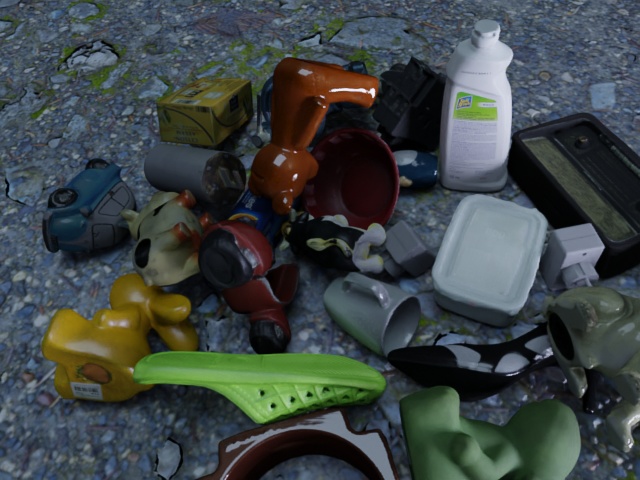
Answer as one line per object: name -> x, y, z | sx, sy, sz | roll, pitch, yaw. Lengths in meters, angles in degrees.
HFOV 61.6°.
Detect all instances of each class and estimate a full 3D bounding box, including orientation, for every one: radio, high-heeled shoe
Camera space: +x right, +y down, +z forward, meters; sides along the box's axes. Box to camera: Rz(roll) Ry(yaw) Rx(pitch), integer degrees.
radio -> 0.370, -0.070, 0.729 | 0.131, 0.073, 0.230 | -19, 53, -6
high-heeled shoe -> 0.211, 0.110, 0.616 | 0.249, 0.086, 0.145 | 12, 52, 11

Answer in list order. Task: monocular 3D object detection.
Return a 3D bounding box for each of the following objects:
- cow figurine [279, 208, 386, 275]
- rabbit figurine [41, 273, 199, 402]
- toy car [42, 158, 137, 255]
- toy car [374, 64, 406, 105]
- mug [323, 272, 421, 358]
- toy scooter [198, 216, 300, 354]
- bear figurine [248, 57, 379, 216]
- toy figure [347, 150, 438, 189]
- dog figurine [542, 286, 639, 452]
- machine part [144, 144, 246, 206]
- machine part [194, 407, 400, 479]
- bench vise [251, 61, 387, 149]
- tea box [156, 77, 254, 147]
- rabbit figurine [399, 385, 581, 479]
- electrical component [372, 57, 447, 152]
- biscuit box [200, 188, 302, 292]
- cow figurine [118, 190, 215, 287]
cow figurine -> -0.003, 0.000, 0.705 | 0.168, 0.068, 0.098 | 16, 11, 42
rabbit figurine -> -0.237, 0.102, 0.669 | 0.162, 0.121, 0.173 | -2, 34, 3
toy car -> -0.331, -0.041, 0.804 | 0.103, 0.109, 0.162 | 26, 47, -1
toy car -> 0.181, -0.249, 0.905 | 0.202, 0.056, 0.073 | 14, 51, 17
mug -> 0.053, 0.080, 0.649 | 0.107, 0.109, 0.081 | 20, 64, 38
toy scooter -> -0.075, 0.041, 0.671 | 0.075, 0.183, 0.135 | -14, 24, 26
bear figurine -> -0.019, -0.136, 0.716 | 0.132, 0.195, 0.120 | -3, 23, -33
toy figure -> 0.099, -0.106, 0.810 | 0.155, 0.057, 0.064 | 2, 15, 12
dog figurine -> 0.331, 0.087, 0.500 | 0.191, 0.121, 0.172 | -18, 49, -2
machine part -> -0.188, -0.099, 0.798 | 0.244, 0.079, 0.079 | 15, 55, 42
machine part -> -0.013, 0.281, 0.514 | 0.201, 0.087, 0.201 | -16, 52, -2
bench vise -> -0.016, -0.204, 0.846 | 0.224, 0.128, 0.240 | 12, 38, 26
tea box -> -0.185, -0.216, 0.889 | 0.098, 0.068, 0.170 | 9, 31, 14
rabbit figurine -> 0.172, 0.210, 0.518 | 0.170, 0.121, 0.159 | -11, 59, 3
electrical component -> 0.149, -0.192, 0.818 | 0.115, 0.134, 0.058 | 9, 35, -41
biscuit box -> -0.093, -0.018, 0.766 | 0.063, 0.059, 0.203 | 17, 57, 21
cow figurine -> -0.212, -0.006, 0.728 | 0.127, 0.085, 0.195 | -30, 32, 5
